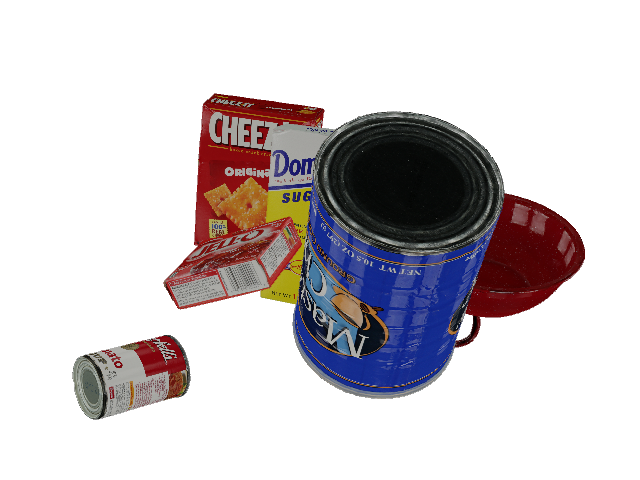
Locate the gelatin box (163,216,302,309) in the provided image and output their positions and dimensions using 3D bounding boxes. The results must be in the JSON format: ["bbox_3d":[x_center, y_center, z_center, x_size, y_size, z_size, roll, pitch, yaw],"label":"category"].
[{"bbox_3d":[-0.068,0.017,0.834,0.089,0.030,0.073,-14,20,27],"label":"gelatin box"}]

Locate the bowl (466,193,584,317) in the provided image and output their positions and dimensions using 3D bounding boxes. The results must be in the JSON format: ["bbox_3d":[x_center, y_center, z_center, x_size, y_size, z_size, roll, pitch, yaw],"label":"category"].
[{"bbox_3d":[0.144,0.019,0.932,0.162,0.055,0.162,2,33,-2],"label":"bowl"}]

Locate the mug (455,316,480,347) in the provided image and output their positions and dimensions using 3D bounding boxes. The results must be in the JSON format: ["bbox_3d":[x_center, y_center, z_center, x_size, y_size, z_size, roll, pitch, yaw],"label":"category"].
[{"bbox_3d":[0.130,0.100,1.258,0.117,0.081,0.093,0,22,-7],"label":"mug"}]

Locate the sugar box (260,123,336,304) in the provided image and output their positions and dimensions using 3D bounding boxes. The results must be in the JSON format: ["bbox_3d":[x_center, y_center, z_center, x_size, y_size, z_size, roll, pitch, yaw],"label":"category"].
[{"bbox_3d":[-0.006,-0.023,1.064,0.093,0.176,0.048,9,16,20],"label":"sugar box"}]

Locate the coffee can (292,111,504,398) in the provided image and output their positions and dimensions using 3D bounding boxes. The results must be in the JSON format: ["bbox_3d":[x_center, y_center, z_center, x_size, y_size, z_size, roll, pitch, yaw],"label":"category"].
[{"bbox_3d":[0.040,0.011,0.615,0.102,0.103,0.140,0,-40,-7],"label":"coffee can"}]

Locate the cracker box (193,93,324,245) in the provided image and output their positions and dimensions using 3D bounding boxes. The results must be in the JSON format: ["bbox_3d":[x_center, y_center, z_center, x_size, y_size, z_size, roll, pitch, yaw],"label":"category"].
[{"bbox_3d":[-0.089,-0.088,1.516,0.164,0.214,0.072,9,21,7],"label":"cracker box"}]

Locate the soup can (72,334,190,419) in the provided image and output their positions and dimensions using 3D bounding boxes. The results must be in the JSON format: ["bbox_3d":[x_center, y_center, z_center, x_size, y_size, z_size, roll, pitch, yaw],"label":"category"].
[{"bbox_3d":[-0.196,0.141,1.104,0.102,0.068,0.069,-11,7,-39],"label":"soup can"}]
